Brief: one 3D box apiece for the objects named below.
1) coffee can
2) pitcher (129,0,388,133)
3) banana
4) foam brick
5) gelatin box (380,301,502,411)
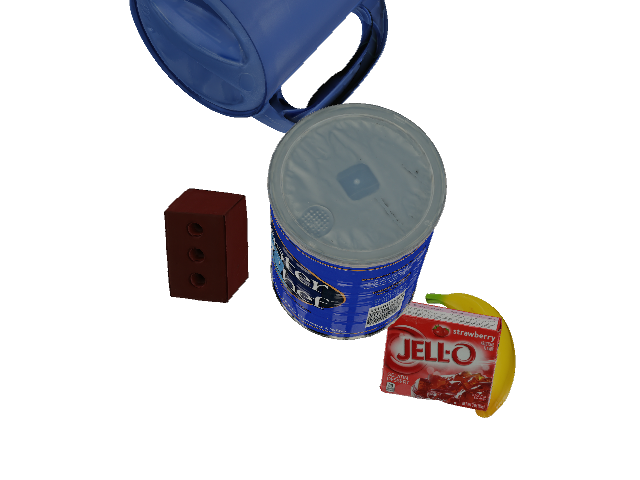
[{"bbox_3d":[0.019,-0.007,0.670,0.103,0.103,0.140,0,-23,-2],"label":"coffee can"},{"bbox_3d":[-0.014,-0.208,0.827,0.145,0.149,0.242,27,59,30],"label":"pitcher"},{"bbox_3d":[0.172,0.112,1.136,0.069,0.037,0.198,-24,34,3],"label":"banana"},{"bbox_3d":[-0.092,0.004,0.873,0.053,0.078,0.051,6,23,16],"label":"foam brick"},{"bbox_3d":[0.096,0.092,0.853,0.089,0.073,0.030,10,23,11],"label":"gelatin box"}]
